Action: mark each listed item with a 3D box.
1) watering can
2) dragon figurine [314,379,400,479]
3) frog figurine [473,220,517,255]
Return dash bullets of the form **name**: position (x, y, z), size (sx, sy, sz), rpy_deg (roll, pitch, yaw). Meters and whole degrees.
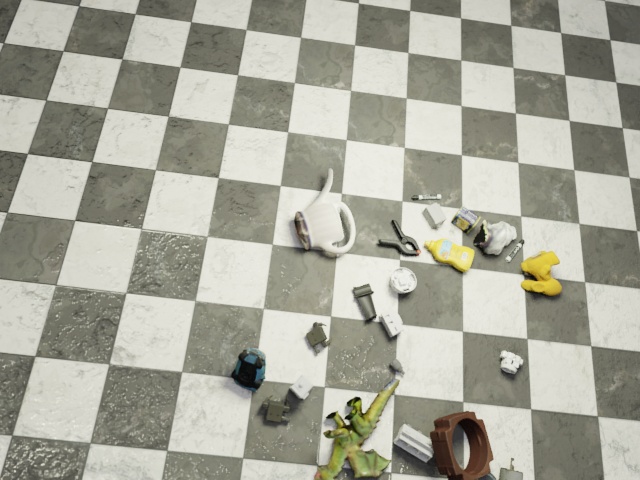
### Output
- **watering can**: position (0.006, -0.100, 1.994), size (0.225, 0.102, 0.352), rpy_deg (-14, 73, -10)
- **dragon figurine**: position (0.150, 0.673, 1.736), size (0.413, 0.121, 0.242), rpy_deg (-28, 91, -13)
- **frog figurine**: position (0.707, -0.007, 2.027), size (0.159, 0.124, 0.136), rpy_deg (8, 102, -12)
